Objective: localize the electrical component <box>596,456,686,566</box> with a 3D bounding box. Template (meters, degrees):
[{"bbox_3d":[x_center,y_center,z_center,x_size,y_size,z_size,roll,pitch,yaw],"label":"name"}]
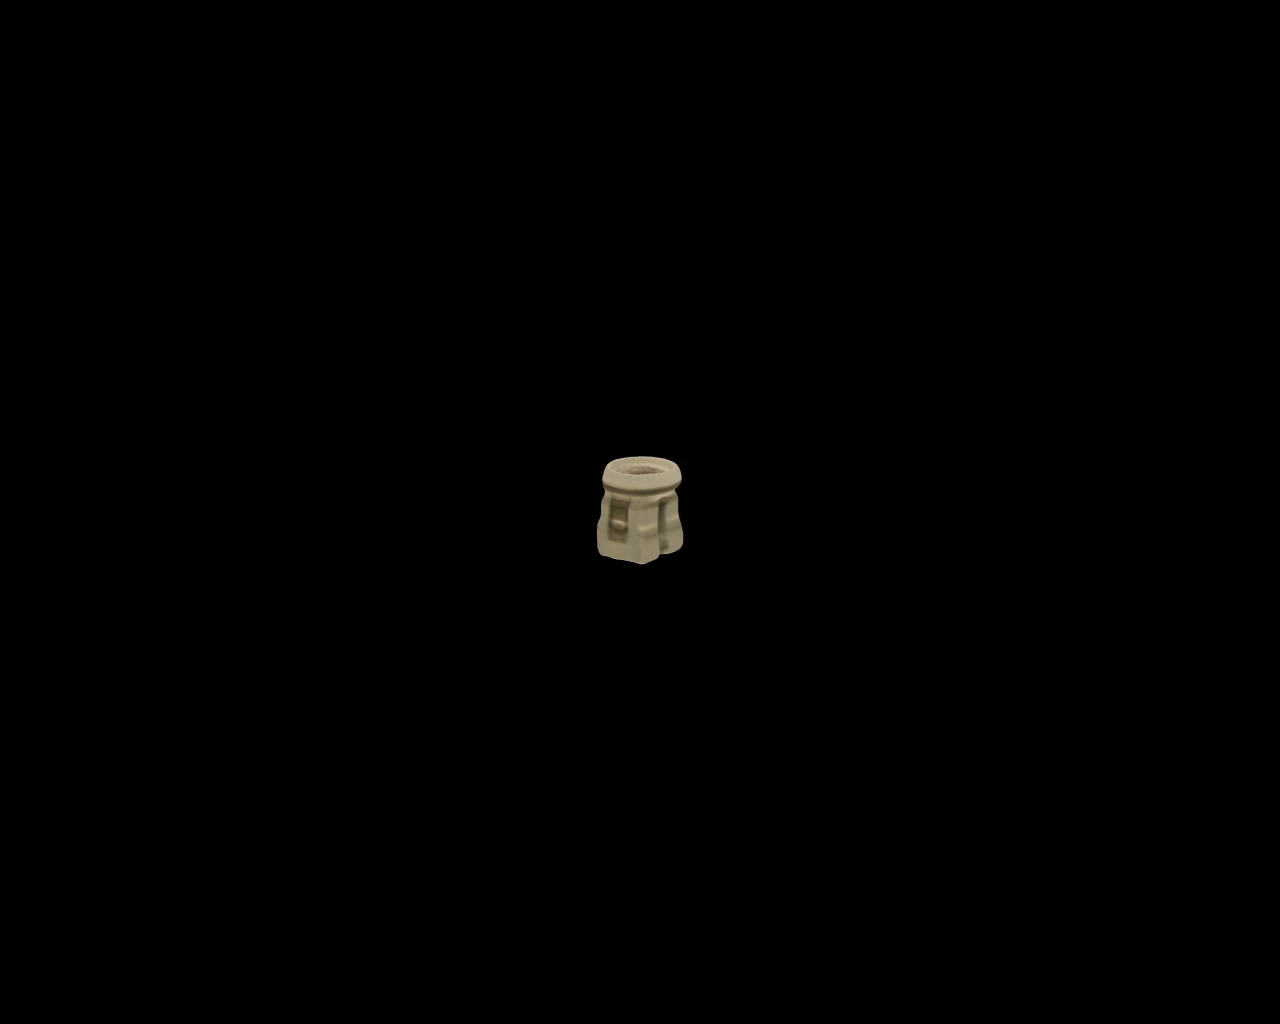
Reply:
[{"bbox_3d":[0.001,-0.003,0.650,0.048,0.055,0.066,11,19,34],"label":"electrical component"}]
